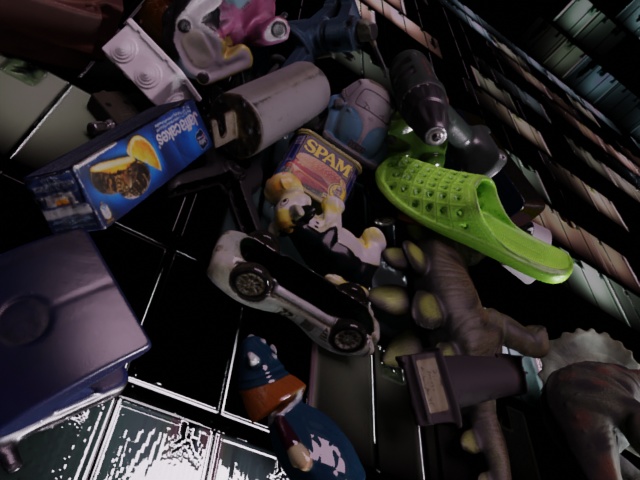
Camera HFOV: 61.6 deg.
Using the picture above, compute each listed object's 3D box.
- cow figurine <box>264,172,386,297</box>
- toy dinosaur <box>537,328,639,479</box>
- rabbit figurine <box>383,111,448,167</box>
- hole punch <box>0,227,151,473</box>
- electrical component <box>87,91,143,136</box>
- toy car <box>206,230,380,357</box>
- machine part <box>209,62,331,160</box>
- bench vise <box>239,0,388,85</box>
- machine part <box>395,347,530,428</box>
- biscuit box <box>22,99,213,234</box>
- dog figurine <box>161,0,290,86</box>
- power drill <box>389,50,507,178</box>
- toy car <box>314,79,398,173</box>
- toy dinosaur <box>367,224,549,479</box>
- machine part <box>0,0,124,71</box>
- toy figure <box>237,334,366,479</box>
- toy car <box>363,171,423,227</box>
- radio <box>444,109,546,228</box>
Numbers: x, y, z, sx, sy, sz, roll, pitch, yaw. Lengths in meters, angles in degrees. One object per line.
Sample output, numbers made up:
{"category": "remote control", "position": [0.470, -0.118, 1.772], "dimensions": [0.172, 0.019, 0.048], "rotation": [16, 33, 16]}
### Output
{"category": "cow figurine", "position": [-0.003, -0.002, 0.624], "dimensions": [0.167, 0.068, 0.098], "rotation": [36, 43, -17]}
{"category": "toy dinosaur", "position": [0.317, 0.196, 0.606], "dimensions": [0.192, 0.131, 0.404], "rotation": [25, 12, 34]}
{"category": "rabbit figurine", "position": [0.116, -0.163, 0.900], "dimensions": [0.170, 0.121, 0.159], "rotation": [10, 50, -12]}
{"category": "hole punch", "position": [-0.190, 0.063, 0.363], "dimensions": [0.116, 0.092, 0.142], "rotation": [-20, 71, -48]}
{"category": "electrical component", "position": [-0.225, -0.139, 0.597], "dimensions": [0.063, 0.021, 0.094], "rotation": [48, 36, 8]}
{"category": "toy car", "position": [-0.022, 0.057, 0.558], "dimensions": [0.201, 0.056, 0.073], "rotation": [32, 30, -17]}
{"category": "machine part", "position": [-0.056, -0.163, 0.659], "dimensions": [0.079, 0.079, 0.243], "rotation": [43, 41, 0]}
{"category": "bench vise", "position": [-0.034, -0.268, 0.802], "dimensions": [0.224, 0.128, 0.240], "rotation": [16, 57, 24]}
{"category": "machine part", "position": [0.144, 0.140, 0.533], "dimensions": [0.139, 0.039, 0.084], "rotation": [-4, 59, -25]}
{"category": "biscuit box", "position": [-0.182, -0.079, 0.523], "dimensions": [0.203, 0.063, 0.059], "rotation": [-60, 137, -54]}
{"category": "dog figurine", "position": [-0.128, -0.310, 0.722], "dimensions": [0.108, 0.191, 0.219], "rotation": [55, 4, -35]}
{"category": "power drill", "position": [0.177, -0.159, 0.760], "dimensions": [0.207, 0.086, 0.232], "rotation": [27, 34, -34]}
{"category": "toy car", "position": [0.060, -0.175, 0.767], "dimensions": [0.109, 0.103, 0.162], "rotation": [33, 26, -17]}
{"category": "toy dinosaur", "position": [0.163, 0.112, 0.643], "dimensions": [0.198, 0.105, 0.472], "rotation": [6, 51, -30]}
{"category": "machine part", "position": [-0.337, -0.297, 0.600], "dimensions": [0.201, 0.087, 0.201], "rotation": [5, 49, -43]}
{"category": "toy figure", "position": [-0.026, 0.150, 0.452], "dimensions": [0.058, 0.064, 0.154], "rotation": [-35, 72, -17]}
{"category": "toy car", "position": [0.137, -0.051, 0.825], "dimensions": [0.202, 0.053, 0.089], "rotation": [10, 63, -37]}
{"category": "radio", "position": [0.268, -0.105, 0.939], "dimensions": [0.073, 0.131, 0.230], "rotation": [6, 48, -41]}
